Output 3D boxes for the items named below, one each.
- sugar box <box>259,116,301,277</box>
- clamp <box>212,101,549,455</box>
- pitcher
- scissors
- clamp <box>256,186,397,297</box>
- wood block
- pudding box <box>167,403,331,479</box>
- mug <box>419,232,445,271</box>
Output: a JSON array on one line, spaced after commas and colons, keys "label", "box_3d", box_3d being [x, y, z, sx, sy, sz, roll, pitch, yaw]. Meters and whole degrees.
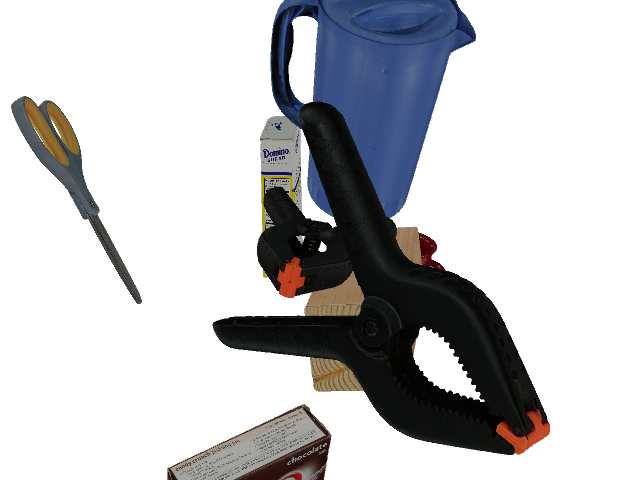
[{"label": "sugar box", "box_3d": [-0.047, -0.053, 1.278, 0.048, 0.176, 0.093, -1, 23, 5]}, {"label": "clamp", "box_3d": [0.036, 0.033, 0.572, 0.210, 0.165, 0.036, 32, 29, 29]}, {"label": "pitcher", "box_3d": [0.041, -0.138, 1.055, 0.144, 0.243, 0.149, -25, 53, -31]}, {"label": "scissors", "box_3d": [-0.207, -0.044, 0.944, 0.016, 0.201, 0.096, -26, 23, 10]}, {"label": "clamp", "box_3d": [-0.014, -0.002, 0.880, 0.120, 0.039, 0.171, 14, 20, 17]}, {"label": "wood block", "box_3d": [0.049, 0.063, 1.066, 0.091, 0.090, 0.206, -2, 20, 10]}, {"label": "pudding box", "box_3d": [-0.050, 0.172, 0.737, 0.113, 0.090, 0.039, -23, 51, -29]}, {"label": "mug", "box_3d": [0.116, 0.042, 1.434, 0.117, 0.081, 0.093, 19, 26, 27]}]
